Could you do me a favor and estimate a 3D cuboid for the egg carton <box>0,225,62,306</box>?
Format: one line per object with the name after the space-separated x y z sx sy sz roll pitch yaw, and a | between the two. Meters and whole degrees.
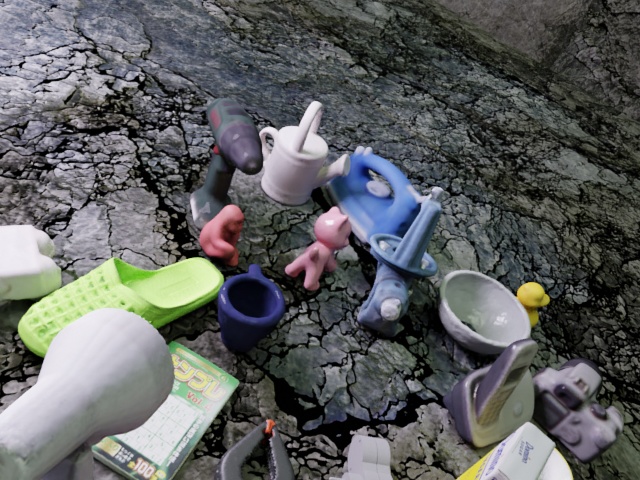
-0.410 0.036 0.721 0.151 0.069 0.107 -6 48 -33 | egg carton

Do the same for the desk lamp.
-0.239 0.190 0.522 0.118 0.213 0.203 29 38 5 | desk lamp

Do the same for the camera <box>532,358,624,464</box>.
0.414 0.247 0.904 0.137 0.101 0.143 -22 58 -43 | camera

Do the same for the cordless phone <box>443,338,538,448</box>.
0.273 0.202 0.811 0.148 0.185 0.094 -10 50 -36 | cordless phone

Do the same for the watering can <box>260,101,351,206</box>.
-0.028 -0.165 1.059 0.173 0.194 0.101 15 39 -13 | watering can

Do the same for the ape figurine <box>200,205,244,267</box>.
-0.147 -0.015 0.905 0.076 0.092 0.078 30 38 5 | ape figurine

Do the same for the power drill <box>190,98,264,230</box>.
-0.149 -0.115 0.924 0.076 0.208 0.229 3 43 -26 | power drill

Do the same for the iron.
0.106 -0.099 1.099 0.119 0.141 0.257 -15 53 -39 | iron

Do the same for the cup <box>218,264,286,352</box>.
-0.103 0.099 0.796 0.092 0.095 0.117 13 40 -15 | cup

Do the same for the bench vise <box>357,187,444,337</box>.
0.145 0.036 0.903 0.122 0.219 0.207 13 40 -15 | bench vise

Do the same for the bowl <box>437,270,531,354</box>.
0.265 0.134 0.973 0.168 0.074 0.167 15 39 -13 | bowl

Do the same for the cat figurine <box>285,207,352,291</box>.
0.009 0.003 0.948 0.067 0.117 0.128 32 39 8 | cat figurine

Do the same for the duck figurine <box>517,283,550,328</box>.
0.368 0.112 1.045 0.105 0.086 0.077 12 40 -17 | duck figurine
